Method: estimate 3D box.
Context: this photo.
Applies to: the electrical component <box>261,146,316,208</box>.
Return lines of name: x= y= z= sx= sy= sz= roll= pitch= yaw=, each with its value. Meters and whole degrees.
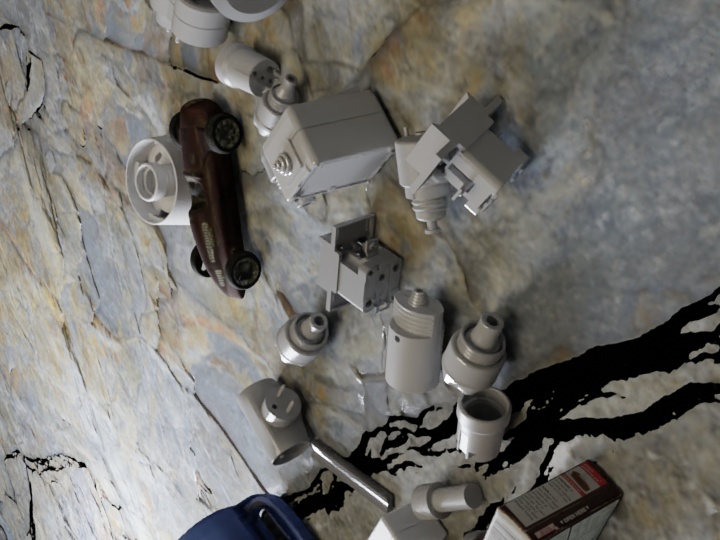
electrical component: x=-0.057 y=-0.084 z=0.923 sx=0.043 sy=0.043 sz=0.062 roll=-31 pitch=80 yaw=56

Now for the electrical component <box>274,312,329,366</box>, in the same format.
electrical component: x=-0.049 y=0.059 z=0.978 sx=0.043 sy=0.043 sz=0.062 roll=63 pitch=145 yaw=14

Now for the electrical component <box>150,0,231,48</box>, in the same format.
electrical component: x=-0.170 y=-0.248 z=1.004 sx=0.138 sy=0.052 sz=0.073 roll=50 pitch=141 yaw=30

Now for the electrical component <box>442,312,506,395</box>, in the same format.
electrical component: x=0.086 y=0.057 z=0.778 sx=0.043 sy=0.043 sz=0.062 roll=51 pitch=141 yaw=30

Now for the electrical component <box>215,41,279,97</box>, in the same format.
electrical component: x=-0.098 y=-0.175 z=0.946 sx=0.046 sy=0.040 sz=0.040 roll=32 pitch=130 yaw=38

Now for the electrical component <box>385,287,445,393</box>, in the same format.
electrical component: x=0.044 y=0.051 z=0.837 sx=0.043 sy=0.043 sz=0.081 roll=35 pitch=132 yaw=43

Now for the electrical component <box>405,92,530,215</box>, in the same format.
electrical component: x=0.073 y=-0.075 z=0.713 sx=0.064 sy=0.081 sz=0.042 roll=43 pitch=143 yaw=2

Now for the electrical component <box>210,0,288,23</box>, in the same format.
electrical component: x=-0.093 y=-0.246 z=0.868 sx=0.051 sy=0.080 sz=0.080 roll=52 pitch=142 yaw=37

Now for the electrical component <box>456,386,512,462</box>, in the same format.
electrical component: x=0.091 y=0.115 z=0.804 sx=0.040 sy=0.040 sz=0.046 roll=42 pitch=143 yaw=38

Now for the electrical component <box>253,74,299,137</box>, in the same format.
electrical component: x=-0.068 y=-0.142 z=0.920 sx=0.035 sy=0.035 sz=0.061 roll=58 pitch=142 yaw=22

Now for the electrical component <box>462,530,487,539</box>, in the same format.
electrical component: x=0.086 y=0.238 z=0.840 sx=0.057 sy=0.078 sz=0.058 roll=-38 pitch=72 yaw=36

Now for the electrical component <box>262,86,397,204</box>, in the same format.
electrical component: x=-0.030 y=-0.097 z=0.827 sx=0.061 sy=0.096 sz=0.061 roll=64 pitch=147 yaw=14

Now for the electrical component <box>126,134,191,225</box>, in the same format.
electrical component: x=-0.200 y=-0.094 z=1.132 sx=0.099 sy=0.064 sz=0.099 roll=10 pitch=104 yaw=42

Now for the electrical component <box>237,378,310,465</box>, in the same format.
electrical component: x=-0.081 y=0.141 z=1.061 sx=0.077 sy=0.044 sz=0.079 roll=57 pitch=144 yaw=22

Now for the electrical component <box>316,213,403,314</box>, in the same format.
electrical component: x=0.000 y=0.000 z=0.880 sx=0.064 sy=0.042 sz=0.081 roll=36 pitch=133 yaw=40

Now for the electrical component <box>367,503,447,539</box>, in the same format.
electrical component: x=0.047 y=0.249 z=0.922 sx=0.076 sy=0.047 sz=0.065 roll=54 pitch=143 yaw=26

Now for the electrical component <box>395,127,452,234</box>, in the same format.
electrical component: x=0.049 y=-0.065 z=0.779 sx=0.040 sy=0.040 sz=0.078 roll=13 pitch=116 yaw=53
